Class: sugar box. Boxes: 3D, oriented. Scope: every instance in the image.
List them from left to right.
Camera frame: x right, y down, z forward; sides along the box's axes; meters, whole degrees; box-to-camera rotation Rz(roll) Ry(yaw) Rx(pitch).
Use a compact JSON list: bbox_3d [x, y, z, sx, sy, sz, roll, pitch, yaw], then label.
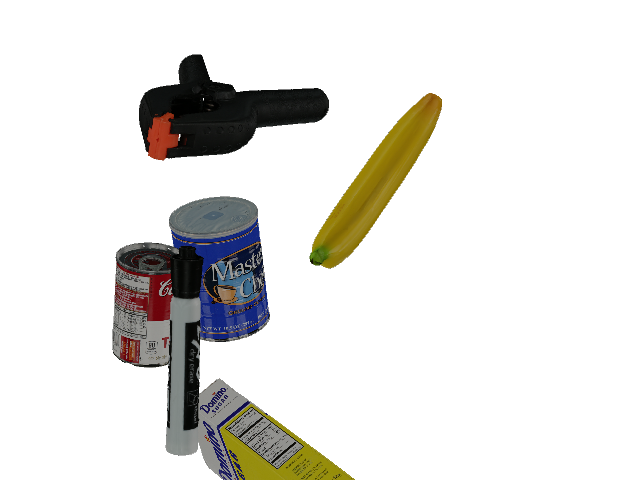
[{"bbox_3d":[-0.036,0.198,0.902,0.176,0.093,0.048,27,52,35],"label":"sugar box"}]

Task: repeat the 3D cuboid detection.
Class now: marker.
[{"bbox_3d":[-0.078,0.063,0.610,0.020,0.121,0.020,3,11,-1],"label":"marker"}]

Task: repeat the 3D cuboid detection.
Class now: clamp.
[{"bbox_3d":[-0.082,-0.096,0.750,0.120,0.039,0.171,16,22,25],"label":"clamp"}]

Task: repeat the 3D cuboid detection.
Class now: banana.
[{"bbox_3d":[0.047,-0.044,0.938,0.037,0.197,0.070,37,-20,-7],"label":"banana"}]

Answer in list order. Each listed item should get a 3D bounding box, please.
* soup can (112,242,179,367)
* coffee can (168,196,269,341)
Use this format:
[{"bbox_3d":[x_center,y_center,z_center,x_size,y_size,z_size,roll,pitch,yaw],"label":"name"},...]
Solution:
[{"bbox_3d":[-0.164,0.062,1.021,0.068,0.102,0.068,6,21,-3],"label":"soup can"},{"bbox_3d":[-0.117,0.032,1.248,0.103,0.140,0.103,-4,26,2],"label":"coffee can"}]
